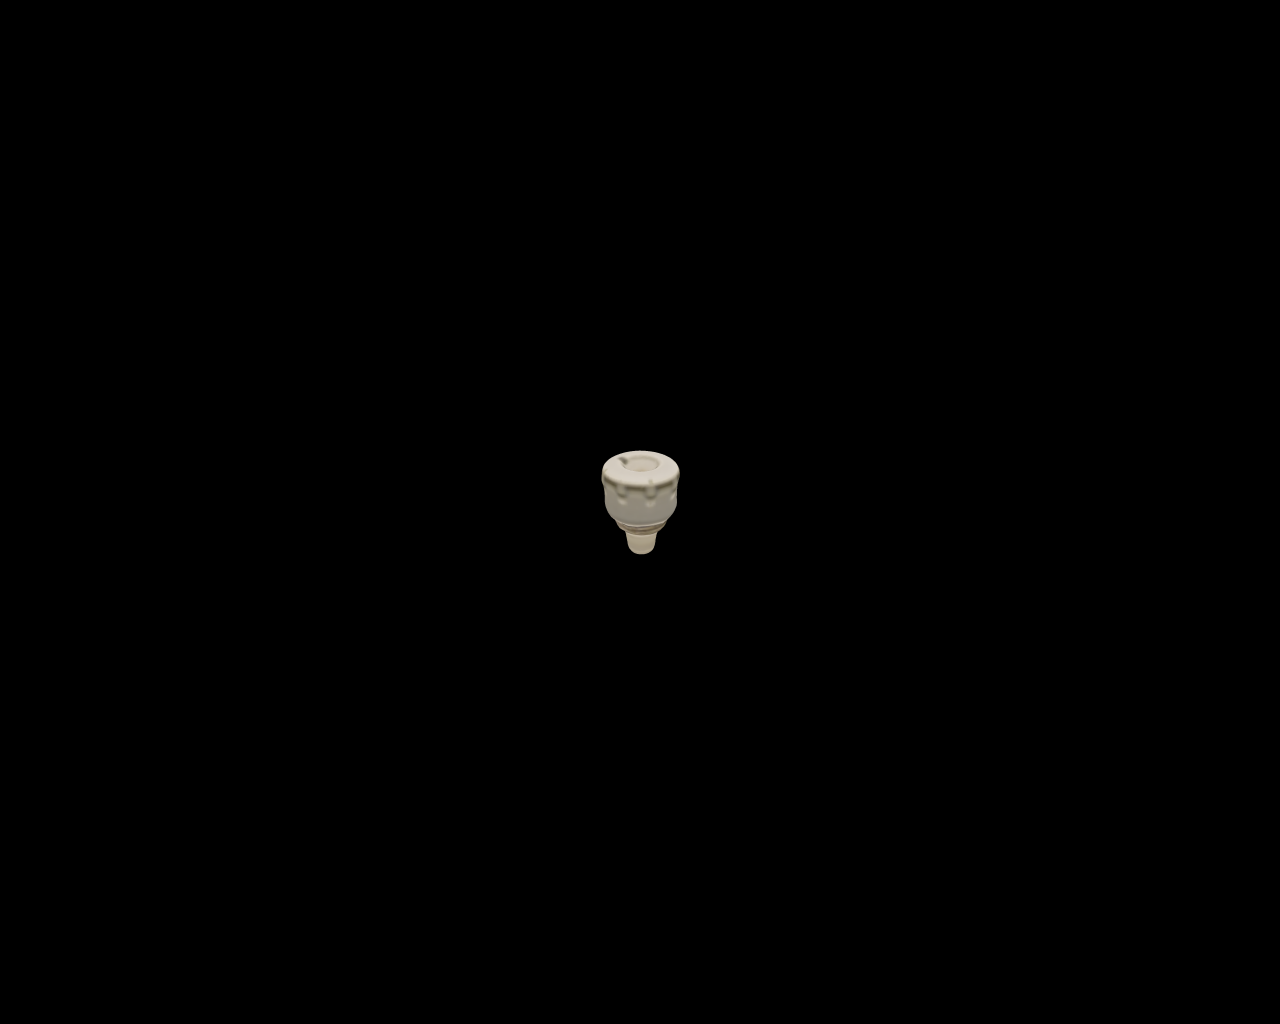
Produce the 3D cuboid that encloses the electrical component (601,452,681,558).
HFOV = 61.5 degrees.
[{"bbox_3d":[0.001,-0.003,0.650,0.048,0.062,0.048,0,28,0],"label":"electrical component"}]
